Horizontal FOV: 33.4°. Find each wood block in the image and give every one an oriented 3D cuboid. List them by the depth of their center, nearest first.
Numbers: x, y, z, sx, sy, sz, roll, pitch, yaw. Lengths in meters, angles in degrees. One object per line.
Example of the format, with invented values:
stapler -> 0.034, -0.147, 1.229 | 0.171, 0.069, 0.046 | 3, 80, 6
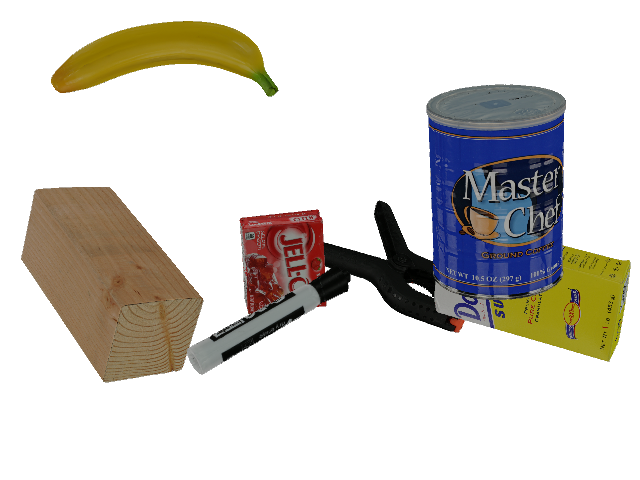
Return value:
wood block -> -0.213, 0.037, 1.065 | 0.090, 0.091, 0.206 | -4, 35, -39

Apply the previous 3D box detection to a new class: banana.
banana -> -0.137, -0.163, 0.944 | 0.197, 0.069, 0.037 | -1, -33, -4

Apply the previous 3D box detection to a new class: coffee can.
coffee can -> 0.135, -0.039, 0.820 | 0.103, 0.140, 0.103 | -4, 22, 1

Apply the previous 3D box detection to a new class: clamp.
clamp -> 0.078, 0.036, 1.230 | 0.164, 0.036, 0.210 | -18, 49, -37

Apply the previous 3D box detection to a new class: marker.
marker -> -0.030, 0.049, 0.689 | 0.121, 0.020, 0.020 | -28, 12, -24

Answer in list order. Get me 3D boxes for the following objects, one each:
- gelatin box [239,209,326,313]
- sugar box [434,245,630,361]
gelatin box -> -0.033, 0.019, 0.964 | 0.073, 0.089, 0.030 | -5, 26, -8
sugar box -> 0.197, 0.045, 1.009 | 0.176, 0.093, 0.048 | 13, 34, 21
